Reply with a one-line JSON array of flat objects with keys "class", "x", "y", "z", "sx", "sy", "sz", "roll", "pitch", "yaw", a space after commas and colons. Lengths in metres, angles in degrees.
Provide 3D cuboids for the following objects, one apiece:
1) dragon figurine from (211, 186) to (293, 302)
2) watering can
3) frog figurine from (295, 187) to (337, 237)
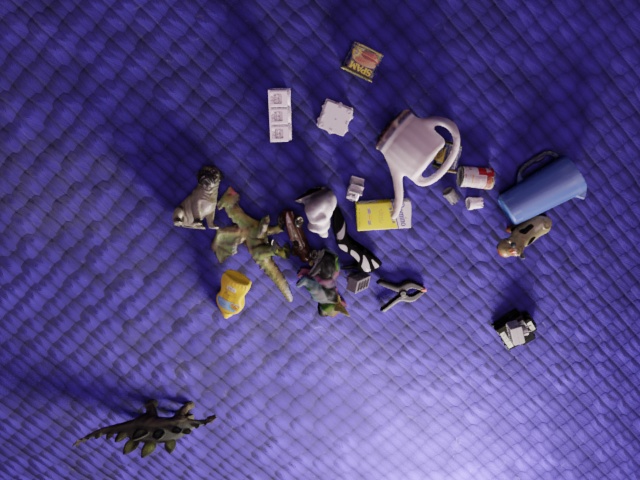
[{"class": "dragon figurine", "x": -0.232, "y": 0.025, "z": 1.670, "sx": 0.242, "sy": 0.124, "sz": 0.405, "roll": -4, "pitch": 107, "yaw": 18}, {"class": "watering can", "x": 0.260, "y": -0.241, "z": 1.555, "sx": 0.225, "sy": 0.105, "sz": 0.342, "roll": 43, "pitch": 117, "yaw": 8}, {"class": "frog figurine", "x": 0.005, "y": -0.081, "z": 1.606, "sx": 0.122, "sy": 0.139, "sz": 0.158, "roll": -19, "pitch": 106, "yaw": 14}]
